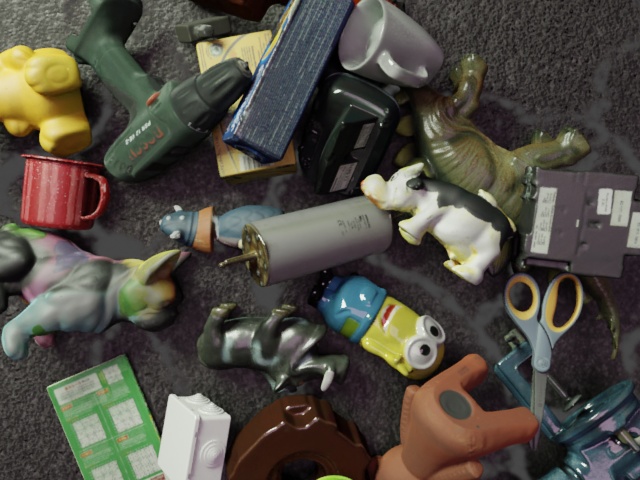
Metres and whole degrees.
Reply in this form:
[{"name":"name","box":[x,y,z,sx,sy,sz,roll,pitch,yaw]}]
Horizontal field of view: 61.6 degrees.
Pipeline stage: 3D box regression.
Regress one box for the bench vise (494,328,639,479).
[{"name":"bench vise","box":[0.292,0.223,0.650,0.223,0.128,0.241,-39,69,7]}]

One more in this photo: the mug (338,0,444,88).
[{"name":"mug","box":[0.091,-0.208,0.601,0.107,0.110,0.080,8,129,-34]}]

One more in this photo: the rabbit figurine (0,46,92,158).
[{"name":"rabbit figurine","box":[-0.376,-0.173,0.625,0.173,0.121,0.162,-25,58,-27]}]

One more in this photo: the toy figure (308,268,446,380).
[{"name":"toy figure","box":[0.071,0.101,0.664,0.180,0.089,0.082,29,84,8]}]

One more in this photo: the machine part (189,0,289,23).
[{"name":"machine part","box":[-0.094,-0.380,0.647,0.201,0.087,0.201,26,89,20]}]

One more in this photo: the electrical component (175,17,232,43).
[{"name":"electrical component","box":[-0.142,-0.261,0.664,0.063,0.094,0.021,-25,120,-25]}]

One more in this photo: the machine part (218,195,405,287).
[{"name":"machine part","box":[-0.001,-0.002,0.635,0.243,0.079,0.079,-14,88,-26]}]

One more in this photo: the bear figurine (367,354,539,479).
[{"name":"bear figurine","box":[0.141,0.248,0.631,0.132,0.120,0.195,-11,131,-30]}]

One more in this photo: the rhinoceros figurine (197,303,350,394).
[{"name":"rhinoceros figurine","box":[-0.057,0.134,0.662,0.190,0.073,0.112,9,86,-1]}]

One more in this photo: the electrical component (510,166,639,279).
[{"name":"electrical component","box":[0.286,-0.019,0.585,0.134,0.058,0.114,7,100,4]}]

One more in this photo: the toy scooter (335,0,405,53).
[{"name":"toy scooter","box":[0.046,-0.312,0.678,0.135,0.075,0.184,-37,80,0]}]

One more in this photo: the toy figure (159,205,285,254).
[{"name":"toy figure","box":[-0.120,-0.013,0.672,0.155,0.064,0.057,-2,109,-1]}]

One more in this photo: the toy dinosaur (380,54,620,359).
[{"name":"toy dinosaur","box":[0.221,-0.064,0.665,0.471,0.105,0.198,43,95,10]}]

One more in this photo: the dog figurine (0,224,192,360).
[{"name":"dog figurine","box":[-0.271,0.041,0.648,0.219,0.108,0.191,-25,86,-6]}]

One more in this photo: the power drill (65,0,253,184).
[{"name":"power drill","box":[-0.199,-0.192,0.637,0.232,0.086,0.207,-40,84,30]}]

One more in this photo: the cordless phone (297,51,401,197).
[{"name":"cordless phone","box":[0.006,-0.157,0.673,0.089,0.146,0.184,-10,52,-31]}]

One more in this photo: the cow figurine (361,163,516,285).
[{"name":"cow figurine","box":[0.131,-0.035,0.597,0.167,0.068,0.098,39,93,2]}]

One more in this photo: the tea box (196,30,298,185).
[{"name":"tea box","box":[-0.089,-0.163,0.674,0.098,0.068,0.169,-9,87,-1]}]

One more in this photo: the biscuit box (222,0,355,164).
[{"name":"biscuit box","box":[-0.037,-0.186,0.599,0.063,0.059,0.202,27,85,-21]}]

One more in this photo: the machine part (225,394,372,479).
[{"name":"machine part","box":[-0.025,0.276,0.642,0.179,0.056,0.179,-2,103,-10]}]
